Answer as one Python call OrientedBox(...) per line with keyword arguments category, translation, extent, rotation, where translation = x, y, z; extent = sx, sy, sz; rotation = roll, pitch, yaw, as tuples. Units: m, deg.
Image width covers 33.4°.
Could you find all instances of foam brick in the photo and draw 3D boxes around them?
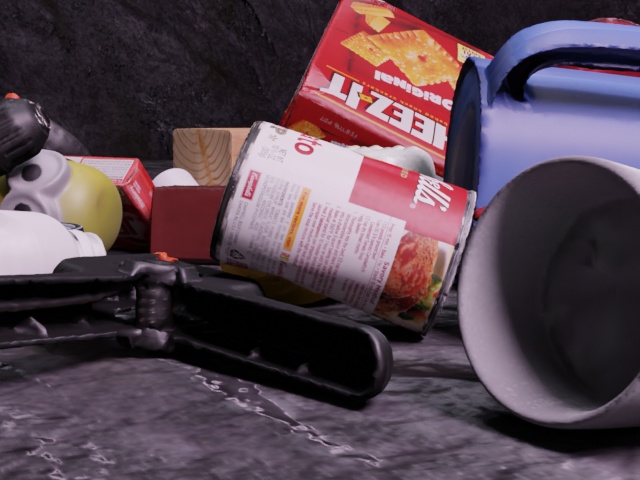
OrientedBox(category="foam brick", translation=(-0.072, -0.012, 0.732), extent=(0.078, 0.051, 0.053), rotation=(1, 6, 12))

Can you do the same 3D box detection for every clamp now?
OrientedBox(category="clamp", translation=(-0.076, 0.026, 0.429), extent=(0.164, 0.036, 0.210), rotation=(7, 3, -14))
OrientedBox(category="clamp", translation=(-0.209, -0.059, 0.848), extent=(0.120, 0.039, 0.171), rotation=(6, -28, 34))

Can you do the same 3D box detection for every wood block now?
OrientedBox(category="wood block", translation=(-0.015, -0.052, 0.922), extent=(0.205, 0.091, 0.090), rotation=(-4, 8, -38))

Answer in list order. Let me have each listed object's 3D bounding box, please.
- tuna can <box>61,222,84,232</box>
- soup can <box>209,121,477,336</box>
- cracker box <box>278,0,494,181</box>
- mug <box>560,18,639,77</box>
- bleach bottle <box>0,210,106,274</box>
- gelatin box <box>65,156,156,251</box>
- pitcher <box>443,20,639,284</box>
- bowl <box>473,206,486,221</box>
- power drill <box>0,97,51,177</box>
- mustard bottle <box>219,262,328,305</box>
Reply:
OrientedBox(category="tuna can", translation=(-0.179, 0.009, 0.619), extent=(0.086, 0.034, 0.086), rotation=(0, 6, 0))
OrientedBox(category="soup can", translation=(0.010, -0.006, 0.473), extent=(0.102, 0.068, 0.068), rotation=(19, 7, 1))
OrientedBox(category="cracker box", translation=(0.064, -0.112, 0.882), extent=(0.164, 0.072, 0.213), rotation=(25, 36, -4))
OrientedBox(category="mug", translation=(0.188, -0.084, 0.713), extent=(0.093, 0.117, 0.081), rotation=(35, 22, -11))
OrientedBox(category="bleach bottle", translation=(-0.204, 0.014, 0.453), extent=(0.103, 0.068, 0.250), rotation=(6, 6, 40))
OrientedBox(category="gelatin box", translation=(-0.157, -0.026, 0.780), extent=(0.089, 0.073, 0.030), rotation=(4, 51, 26))
OrientedBox(category="pitcher", translation=(0.195, -0.040, 0.614), extent=(0.243, 0.145, 0.149), rotation=(3, 3, -1))
OrientedBox(category="bowl", translation=(0.148, 0.015, 0.469), extent=(0.162, 0.055, 0.162), rotation=(0, 6, 0))
OrientedBox(category="power drill", translation=(-0.245, -0.026, 0.587), extent=(0.184, 0.057, 0.187), rotation=(-29, 7, 0))
OrientedBox(category="mustard bottle", translation=(-0.004, 0.000, 0.596), extent=(0.096, 0.058, 0.191), rotation=(2, 7, 16))
